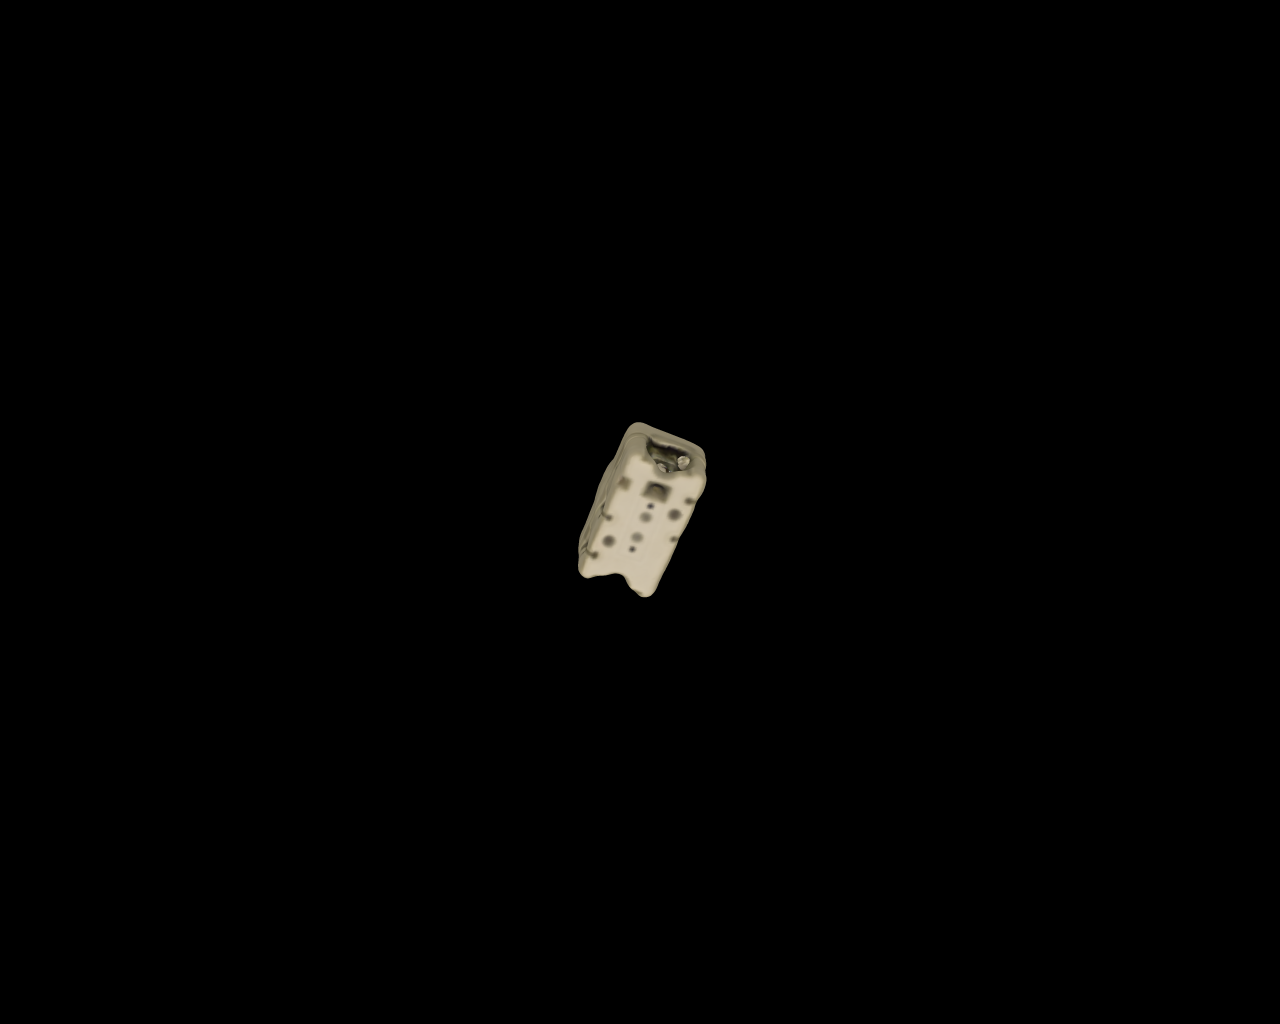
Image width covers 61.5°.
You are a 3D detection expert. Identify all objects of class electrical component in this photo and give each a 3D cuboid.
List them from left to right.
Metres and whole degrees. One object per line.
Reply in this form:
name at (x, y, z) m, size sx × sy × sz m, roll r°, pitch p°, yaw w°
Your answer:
electrical component at (0.001, -0.003, 0.650) m, size 0.050 × 0.089 × 0.056 m, roll 20°, pitch 24°, yaw -9°
